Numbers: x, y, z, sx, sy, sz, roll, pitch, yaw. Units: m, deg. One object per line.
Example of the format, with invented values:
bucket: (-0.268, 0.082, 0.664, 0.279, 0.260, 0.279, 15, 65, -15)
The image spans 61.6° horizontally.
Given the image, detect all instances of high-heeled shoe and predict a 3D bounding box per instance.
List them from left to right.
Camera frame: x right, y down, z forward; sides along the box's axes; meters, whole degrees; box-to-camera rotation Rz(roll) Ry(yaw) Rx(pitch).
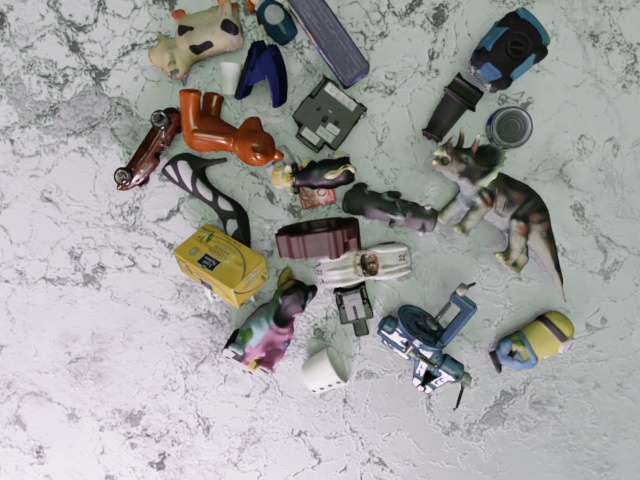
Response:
high-heeled shoe: (-0.233, -0.062, 1.104, 0.145, 0.086, 0.248, -13, 95, 10)

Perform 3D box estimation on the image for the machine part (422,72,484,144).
machine part: (0.260, -0.256, 1.069, 0.084, 0.039, 0.139, 37, 97, -9)

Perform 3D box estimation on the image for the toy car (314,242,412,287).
toy car: (0.089, 0.051, 1.113, 0.202, 0.056, 0.073, -9, 98, 4)

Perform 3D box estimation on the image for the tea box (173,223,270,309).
tea box: (-0.194, 0.048, 1.058, 0.170, 0.068, 0.098, 27, 55, 26)

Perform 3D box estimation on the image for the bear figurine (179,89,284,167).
bear figurine: (-0.167, -0.214, 1.034, 0.196, 0.120, 0.131, 11, 103, 23)

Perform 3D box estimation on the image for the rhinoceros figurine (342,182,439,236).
rhinoceros figurine: (0.140, -0.064, 1.067, 0.190, 0.112, 0.073, 16, 97, 8)

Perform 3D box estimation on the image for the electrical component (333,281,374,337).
electrical component: (0.074, 0.152, 1.134, 0.075, 0.048, 0.119, -10, 96, 5)

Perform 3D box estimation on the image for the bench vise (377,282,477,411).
bench vise: (0.242, 0.193, 1.086, 0.224, 0.129, 0.240, 40, 118, 15)

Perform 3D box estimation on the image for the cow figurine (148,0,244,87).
cow figurine: (-0.243, -0.384, 1.052, 0.195, 0.085, 0.127, -15, 90, 7)

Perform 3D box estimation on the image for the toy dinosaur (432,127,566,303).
toy dinosaur: (0.369, -0.059, 1.059, 0.405, 0.131, 0.192, 33, 99, -9)

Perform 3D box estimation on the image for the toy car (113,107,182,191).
toy car: (-0.340, -0.177, 1.082, 0.053, 0.089, 0.202, 36, 97, 1)

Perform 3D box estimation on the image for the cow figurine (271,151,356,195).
cow figurine: (-0.014, -0.123, 1.041, 0.167, 0.098, 0.068, -11, 104, 2)

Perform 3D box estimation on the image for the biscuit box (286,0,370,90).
biscuit box: (0.017, -0.394, 1.048, 0.063, 0.059, 0.202, -35, 95, 6)

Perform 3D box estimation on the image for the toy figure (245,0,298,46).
toy figure: (-0.105, -0.453, 1.049, 0.064, 0.058, 0.154, -41, 94, -30)

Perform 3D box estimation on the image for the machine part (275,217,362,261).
machine part: (-0.002, -0.003, 1.056, 0.179, 0.179, 0.056, -7, 102, 4)

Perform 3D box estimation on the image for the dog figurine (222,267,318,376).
dog figurine: (-0.097, 0.167, 1.122, 0.108, 0.191, 0.219, 36, 66, -6)

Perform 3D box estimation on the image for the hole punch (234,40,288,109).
hole punch: (-0.101, -0.317, 1.034, 0.092, 0.142, 0.115, 20, 113, 1)

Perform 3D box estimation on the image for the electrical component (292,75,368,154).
electrical component: (0.012, -0.242, 1.073, 0.115, 0.058, 0.134, 40, 98, -1)

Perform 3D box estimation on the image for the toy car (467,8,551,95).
toy car: (0.344, -0.345, 1.017, 0.109, 0.103, 0.161, 43, 88, -6)

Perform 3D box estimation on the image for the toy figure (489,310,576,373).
toy figure: (0.437, 0.213, 1.110, 0.180, 0.082, 0.089, -24, 99, 8)
